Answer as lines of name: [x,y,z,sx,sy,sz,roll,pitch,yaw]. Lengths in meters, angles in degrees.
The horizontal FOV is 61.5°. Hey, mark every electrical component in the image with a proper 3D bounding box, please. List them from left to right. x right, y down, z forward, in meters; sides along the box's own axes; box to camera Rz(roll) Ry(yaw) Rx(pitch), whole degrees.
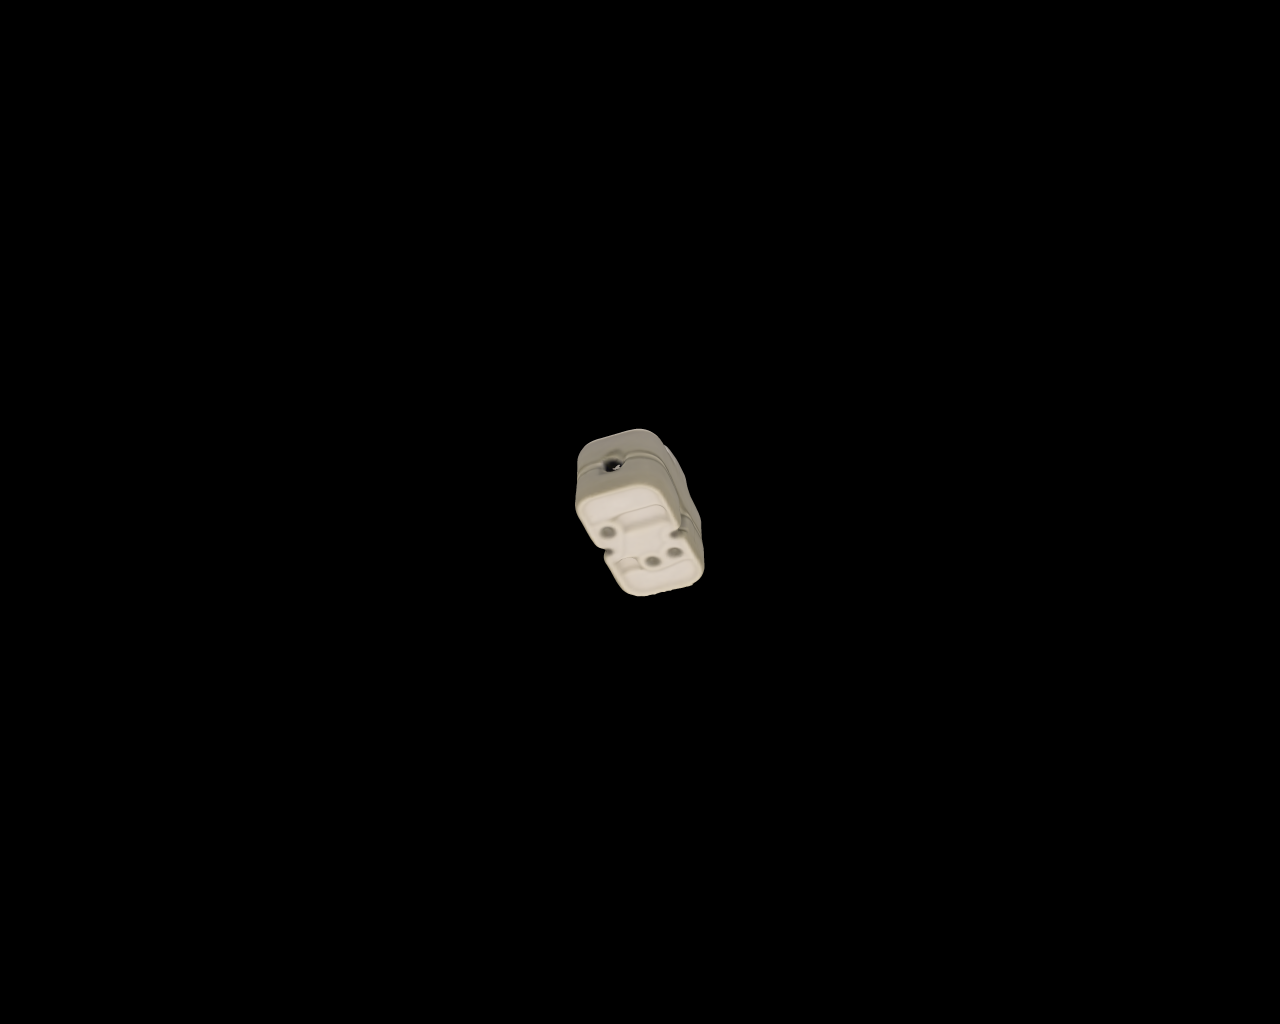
electrical component: [0.001,-0.003,0.650,0.054,0.059,0.095,-15,-46,15]
